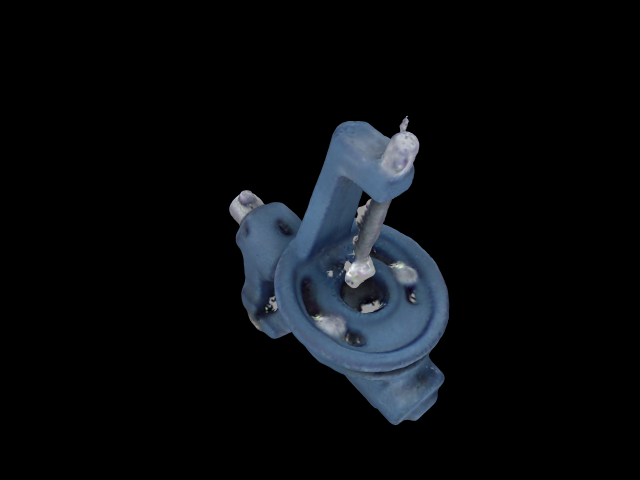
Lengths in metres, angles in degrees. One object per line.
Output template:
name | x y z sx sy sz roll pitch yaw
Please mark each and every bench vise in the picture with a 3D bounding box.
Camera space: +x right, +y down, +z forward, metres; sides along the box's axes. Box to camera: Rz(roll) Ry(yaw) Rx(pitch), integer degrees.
bench vise | -0.003 0.008 0.392 0.206 0.220 0.122 20 44 22
